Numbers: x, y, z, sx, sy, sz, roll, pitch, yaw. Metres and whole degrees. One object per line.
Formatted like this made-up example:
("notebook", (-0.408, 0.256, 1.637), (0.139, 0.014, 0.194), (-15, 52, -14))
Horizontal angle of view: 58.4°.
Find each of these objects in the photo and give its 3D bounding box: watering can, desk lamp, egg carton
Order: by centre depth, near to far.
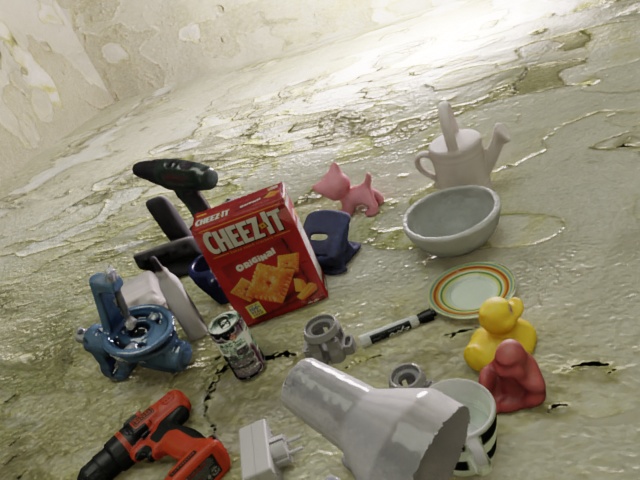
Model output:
("desk lamp", (0.054, 0.215, 0.566), (0.202, 0.214, 0.118), (9, 43, 44))
("watering can", (0.264, -0.172, 1.077), (0.173, 0.194, 0.100), (-21, 29, 4))
("egg carton", (-0.364, 0.125, 1.158), (0.107, 0.069, 0.150), (-29, 30, -10))

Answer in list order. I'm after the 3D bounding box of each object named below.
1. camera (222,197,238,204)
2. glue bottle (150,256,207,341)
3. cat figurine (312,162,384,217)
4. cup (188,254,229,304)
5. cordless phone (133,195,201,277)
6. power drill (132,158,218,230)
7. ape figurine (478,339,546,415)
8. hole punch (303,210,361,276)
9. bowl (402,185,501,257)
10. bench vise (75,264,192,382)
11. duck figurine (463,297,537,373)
("camera", (-0.166, -0.034, 1.248), (0.136, 0.101, 0.143), (6, 41, 41))
("glue bottle", (-0.257, 0.098, 1.022), (0.037, 0.173, 0.078), (-28, 30, -9))
("cat figurine", (0.056, -0.108, 1.196), (0.127, 0.118, 0.067), (-7, 33, 26))
("cup", (-0.188, 0.080, 1.082), (0.091, 0.095, 0.117), (-24, 29, -2))
("cordless phone", (-0.348, -0.008, 1.248), (0.147, 0.185, 0.094), (-19, 30, 8))
("power drill", (-0.322, -0.102, 1.361), (0.228, 0.209, 0.076), (-3, 35, 32))
("ape figurine", (0.226, 0.155, 0.671), (0.076, 0.092, 0.077), (-38, 32, -25))
("hole punch", (0.010, 0.004, 1.072), (0.108, 0.091, 0.101), (2, 38, 38))
("bowl", (0.229, -0.021, 0.975), (0.167, 0.075, 0.167), (-17, 30, 11))
("bench vise", (-0.344, 0.147, 0.954), (0.207, 0.220, 0.121), (-17, 30, 11))
("duck figurine", (0.227, 0.116, 0.740), (0.105, 0.086, 0.077), (-31, 30, -14))
